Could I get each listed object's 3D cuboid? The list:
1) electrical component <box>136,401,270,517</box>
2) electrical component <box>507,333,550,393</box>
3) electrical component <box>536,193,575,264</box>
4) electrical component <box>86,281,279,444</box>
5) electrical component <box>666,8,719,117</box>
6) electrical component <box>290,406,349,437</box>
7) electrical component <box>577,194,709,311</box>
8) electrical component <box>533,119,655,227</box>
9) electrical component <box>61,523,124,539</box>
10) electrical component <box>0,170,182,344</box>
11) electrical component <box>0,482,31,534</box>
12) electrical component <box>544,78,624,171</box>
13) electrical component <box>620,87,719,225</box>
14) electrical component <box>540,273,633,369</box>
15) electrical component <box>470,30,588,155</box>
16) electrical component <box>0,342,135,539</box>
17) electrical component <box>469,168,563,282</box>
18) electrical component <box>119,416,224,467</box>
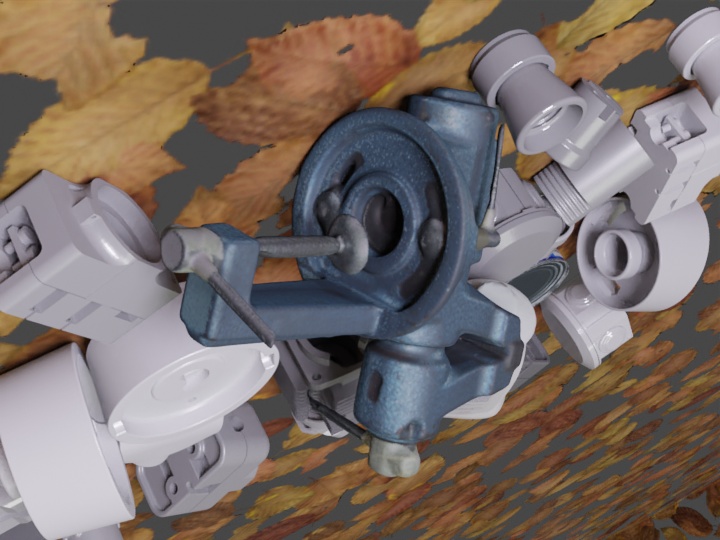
[{"bbox_3d":[-0.117,0.143,0.821,0.095,0.053,0.059,-44,153,27],"label":"electrical component"},{"bbox_3d":[0.118,0.078,0.962,0.059,0.053,0.095,-42,153,25],"label":"electrical component"},{"bbox_3d":[0.132,-0.029,0.791,0.040,0.040,0.046,-22,161,-17],"label":"electrical component"},{"bbox_3d":[-0.109,0.049,0.640,0.108,0.060,0.108,-25,155,-12],"label":"electrical component"},{"bbox_3d":[0.226,-0.131,0.678,0.045,0.055,0.045,-25,155,-12],"label":"electrical component"},{"bbox_3d":[-0.022,0.096,0.835,0.078,0.058,0.057,-34,159,9],"label":"electrical component"},{"bbox_3d":[0.222,-0.016,0.851,0.064,0.099,0.099,-6,146,-32],"label":"electrical component"},{"bbox_3d":[0.157,-0.065,0.743,0.081,0.043,0.043,-37,155,15],"label":"electrical component"},{"bbox_3d":[-0.211,0.231,0.875,0.048,0.062,0.048,-25,156,-12],"label":"electrical component"},{"bbox_3d":[-0.132,-0.006,0.520,0.056,0.050,0.089,-35,156,11],"label":"electrical component"},{"bbox_3d":[-0.234,0.137,0.677,0.057,0.058,0.078,-28,156,-12],"label":"electrical component"},{"bbox_3d":[0.137,-0.092,0.676,0.040,0.040,0.046,3,133,-51],"label":"electrical component"},{"bbox_3d":[0.225,-0.083,0.777,0.056,0.050,0.089,-23,155,-15],"label":"electrical component"},{"bbox_3d":[0.201,0.044,0.962,0.051,0.080,0.080,-34,156,-5],"label":"electrical component"},{"bbox_3d":[0.092,-0.098,0.591,0.045,0.055,0.045,-25,155,-12],"label":"electrical component"},{"bbox_3d":[-0.176,0.102,0.618,0.060,0.108,0.108,-19,154,-10],"label":"electrical component"},{"bbox_3d":[0.093,-0.027,0.735,0.080,0.051,0.080,-25,155,-12],"label":"electrical component"},{"bbox_3d":[-0.143,0.110,0.741,0.077,0.043,0.079,-13,151,-35],"label":"electrical component"}]
